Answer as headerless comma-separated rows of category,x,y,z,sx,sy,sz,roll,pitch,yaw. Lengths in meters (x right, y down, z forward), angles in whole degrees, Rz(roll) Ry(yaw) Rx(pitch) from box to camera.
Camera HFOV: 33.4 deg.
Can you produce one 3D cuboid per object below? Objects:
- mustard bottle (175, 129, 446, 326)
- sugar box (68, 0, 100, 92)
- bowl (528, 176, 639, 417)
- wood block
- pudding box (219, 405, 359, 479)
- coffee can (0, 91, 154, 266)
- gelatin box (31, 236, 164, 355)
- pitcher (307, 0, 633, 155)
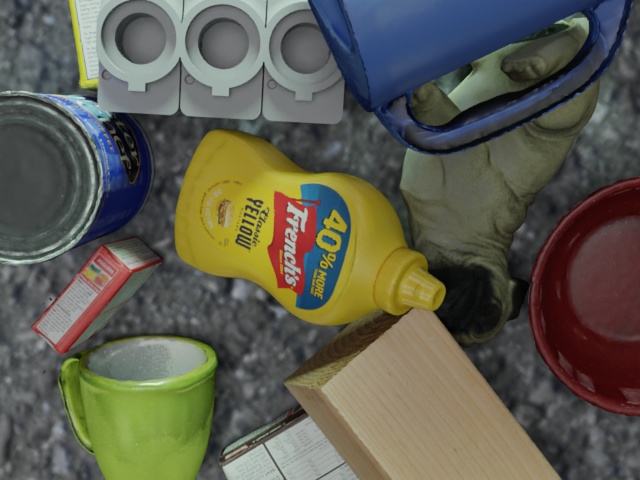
mustard bottle,-0.005,0.001,0.680,0.192,0.058,0.096,24,104,31
sugar box,-0.125,-0.193,0.714,0.093,0.048,0.176,-7,94,3
bowl,0.214,0.032,0.708,0.162,0.055,0.162,0,102,0
wood block,0.081,0.146,0.700,0.090,0.090,0.206,-40,97,-16
pudding box,-0.006,0.178,0.754,0.090,0.039,0.113,-31,96,5
coffee can,-0.171,-0.043,0.686,0.103,0.140,0.103,0,97,3
gelatin box,-0.149,0.034,0.720,0.030,0.089,0.073,42,97,0
pitcher,0.110,-0.163,0.573,0.243,0.149,0.145,-22,55,-2
